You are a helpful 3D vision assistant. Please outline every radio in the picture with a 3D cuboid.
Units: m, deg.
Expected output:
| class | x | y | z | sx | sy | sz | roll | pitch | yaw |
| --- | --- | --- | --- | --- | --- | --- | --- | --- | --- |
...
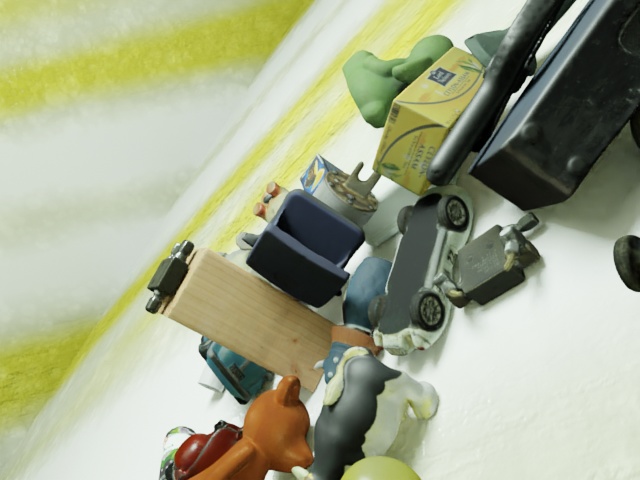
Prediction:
| class | x | y | z | sx | sy | sz | roll | pitch | yaw |
| --- | --- | --- | --- | --- | --- | --- | --- | --- | --- |
| radio | 0.231 | -0.138 | 0.463 | 0.229 | 0.073 | 0.131 | -56 | -3 | 3 |

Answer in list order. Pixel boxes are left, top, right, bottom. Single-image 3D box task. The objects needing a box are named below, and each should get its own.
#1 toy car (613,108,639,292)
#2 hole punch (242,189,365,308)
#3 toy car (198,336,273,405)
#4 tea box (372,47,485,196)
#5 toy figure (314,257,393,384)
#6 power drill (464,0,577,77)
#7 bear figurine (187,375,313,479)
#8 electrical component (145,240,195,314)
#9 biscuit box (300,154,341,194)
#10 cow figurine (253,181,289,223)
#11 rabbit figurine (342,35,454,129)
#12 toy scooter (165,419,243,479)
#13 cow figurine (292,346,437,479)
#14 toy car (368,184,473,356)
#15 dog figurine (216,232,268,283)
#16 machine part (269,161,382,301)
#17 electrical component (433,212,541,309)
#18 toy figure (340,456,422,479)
| class | x | y | z | sx | sy | sz | roll | pitch | yaw |
| --- | --- | --- | --- | --- | --- | --- | --- | --- | --- |
| toy car | 0.257 | -0.041 | 0.363 | 0.089 | 0.053 | 0.202 | -20 | 38 | 49 |
| hole punch | -0.023 | 0.023 | 0.617 | 0.115 | 0.142 | 0.092 | -56 | 7 | 35 |
| toy car | -0.113 | 0.163 | 0.798 | 0.103 | 0.109 | 0.162 | -36 | 9 | -9 |
| tea box | 0.134 | -0.138 | 0.609 | 0.169 | 0.068 | 0.098 | -46 | -19 | -38 |
| toy figure | 0.047 | 0.095 | 0.603 | 0.064 | 0.058 | 0.154 | -16 | 50 | 65 |
| power drill | 0.244 | -0.266 | 0.550 | 0.232 | 0.086 | 0.207 | -28 | -23 | -47 |
| bear figurine | -0.061 | 0.253 | 0.571 | 0.196 | 0.132 | 0.120 | -36 | -28 | -33 |
| electrical component | -0.180 | 0.043 | 0.631 | 0.063 | 0.021 | 0.094 | -13 | 49 | 59 |
| biscuit box | 0.018 | -0.076 | 0.882 | 0.059 | 0.062 | 0.203 | -52 | 23 | 14 |
| cow figurine | -0.045 | -0.041 | 0.917 | 0.085 | 0.127 | 0.195 | -54 | 37 | 8 |
| rabbit figurine | 0.131 | -0.260 | 0.838 | 0.170 | 0.121 | 0.159 | -31 | 23 | 19 |
| toy scooter | -0.135 | 0.280 | 0.684 | 0.135 | 0.075 | 0.184 | -54 | 12 | -8 |
| cow figurine | 0.026 | 0.183 | 0.475 | 0.068 | 0.098 | 0.167 | 8 | 67 | 59 |
| toy car | 0.110 | 0.028 | 0.569 | 0.074 | 0.056 | 0.202 | -14 | 48 | 51 |
| dog figurine | -0.119 | 0.054 | 0.842 | 0.190 | 0.172 | 0.121 | 164 | 96 | -77 |
| machine part | -0.001 | -0.002 | 0.692 | 0.243 | 0.079 | 0.079 | -54 | 20 | 32 |
| electrical component | 0.155 | 0.021 | 0.497 | 0.102 | 0.045 | 0.078 | -37 | 31 | 39 |
| toy figure | 0.020 | 0.250 | 0.406 | 0.180 | 0.089 | 0.082 | -52 | 30 | 6 |
